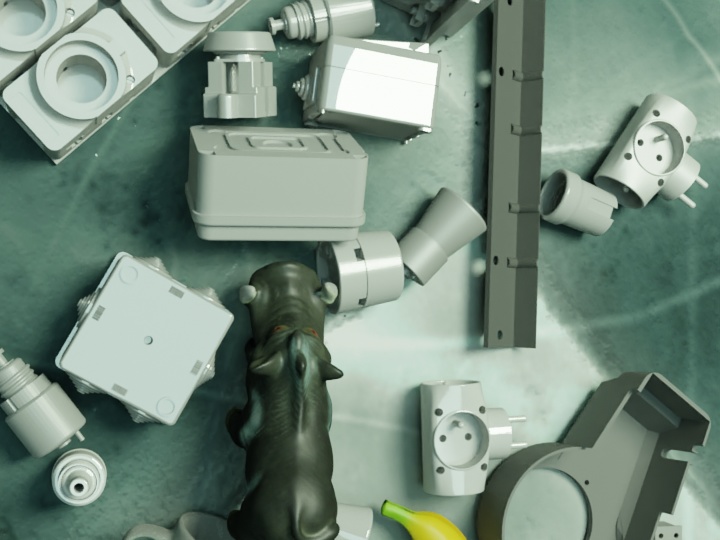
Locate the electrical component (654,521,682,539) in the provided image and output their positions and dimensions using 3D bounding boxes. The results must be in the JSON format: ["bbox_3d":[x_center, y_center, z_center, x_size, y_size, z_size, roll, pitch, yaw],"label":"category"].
[{"bbox_3d":[0.232,0.231,0.796,0.058,0.057,0.078,2,88,-14],"label":"electrical component"}]

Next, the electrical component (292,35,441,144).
[{"bbox_3d":[0.002,-0.128,0.744,0.096,0.062,0.061,8,86,-14],"label":"electrical component"}]

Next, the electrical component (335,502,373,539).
[{"bbox_3d":[-0.029,0.174,0.739,0.065,0.044,0.044,21,83,-8],"label":"electrical component"}]

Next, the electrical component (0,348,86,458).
[{"bbox_3d":[-0.212,0.085,0.694,0.040,0.040,0.078,-37,98,-12],"label":"electrical component"}]

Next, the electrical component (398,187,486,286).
[{"bbox_3d":[0.052,-0.021,0.766,0.044,0.044,0.065,45,84,-9],"label":"electrical component"}]

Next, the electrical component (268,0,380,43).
[{"bbox_3d":[-0.025,-0.177,0.749,0.078,0.040,0.040,-15,92,-14],"label":"electrical component"}]

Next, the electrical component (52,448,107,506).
[{"bbox_3d":[-0.180,0.135,0.690,0.035,0.061,0.035,0,88,-14],"label":"electrical component"}]

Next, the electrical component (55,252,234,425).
[{"bbox_3d":[-0.141,0.046,0.709,0.100,0.048,0.099,31,82,-12],"label":"electrical component"}]

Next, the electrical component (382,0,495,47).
[{"bbox_3d":[0.060,-0.205,0.730,0.063,0.121,0.078,21,83,-11],"label":"electrical component"}]

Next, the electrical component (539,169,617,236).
[{"bbox_3d":[0.161,-0.048,0.795,0.046,0.040,0.040,20,84,-19],"label":"electrical component"}]

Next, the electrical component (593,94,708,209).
[{"bbox_3d":[0.228,-0.078,0.810,0.079,0.044,0.077,36,80,-11],"label":"electrical component"}]

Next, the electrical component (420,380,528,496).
[{"bbox_3d":[0.083,0.117,0.767,0.079,0.044,0.077,-1,89,-14],"label":"electrical component"}]

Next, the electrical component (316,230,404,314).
[{"bbox_3d":[0.000,0.000,0.745,0.047,0.055,0.055,-9,91,-18],"label":"electrical component"}]

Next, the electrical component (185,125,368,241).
[{"bbox_3d":[-0.057,-0.058,0.714,0.113,0.078,0.057,0,112,-14],"label":"electrical component"}]

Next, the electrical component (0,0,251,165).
[{"bbox_3d":[-0.164,-0.172,0.703,0.186,0.060,0.105,-43,99,-12],"label":"electrical component"}]

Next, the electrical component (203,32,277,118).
[{"bbox_3d":[-0.080,-0.131,0.720,0.048,0.066,0.055,2,100,13],"label":"electrical component"}]
